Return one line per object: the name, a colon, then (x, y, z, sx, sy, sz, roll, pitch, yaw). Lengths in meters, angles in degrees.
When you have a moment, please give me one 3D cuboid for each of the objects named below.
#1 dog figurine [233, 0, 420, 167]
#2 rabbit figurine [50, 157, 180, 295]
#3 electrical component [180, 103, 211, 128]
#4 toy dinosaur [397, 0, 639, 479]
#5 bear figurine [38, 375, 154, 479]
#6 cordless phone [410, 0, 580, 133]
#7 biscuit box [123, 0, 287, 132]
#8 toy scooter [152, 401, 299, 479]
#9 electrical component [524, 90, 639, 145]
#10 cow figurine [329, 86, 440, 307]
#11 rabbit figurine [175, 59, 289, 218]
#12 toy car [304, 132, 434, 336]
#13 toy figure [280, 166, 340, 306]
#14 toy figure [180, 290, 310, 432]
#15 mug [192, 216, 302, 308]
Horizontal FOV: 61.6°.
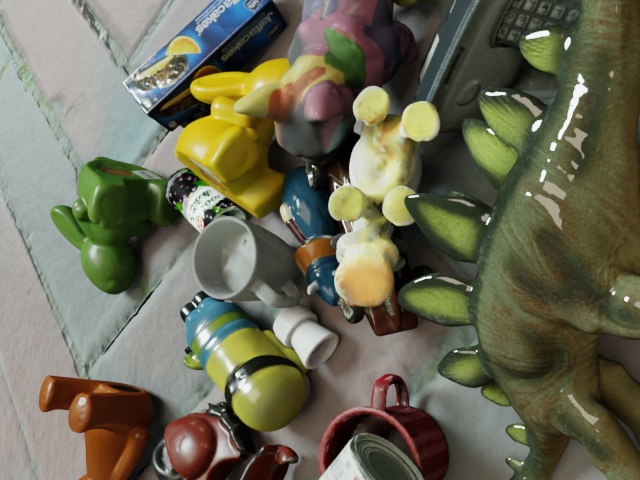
dog figurine: (0.010, -0.176, 0.473, 0.109, 0.219, 0.191, 12, 132, 22)
rabbit figurine: (-0.286, -0.015, 0.710, 0.159, 0.121, 0.170, 25, 109, 28)
electrical component: (-0.177, -0.196, 0.713, 0.078, 0.045, 0.102, -3, 79, 34)
toy dinosaur: (0.151, 0.010, 0.339, 0.199, 0.105, 0.470, 21, 122, 32)
bear figurine: (-0.275, 0.271, 0.642, 0.120, 0.131, 0.195, 9, 80, 40)
cordless phone: (0.182, -0.142, 0.443, 0.146, 0.184, 0.089, 109, 176, -45)
biscuit box: (-0.138, -0.225, 0.653, 0.202, 0.062, 0.059, -41, 72, 5)
toy scooter: (-0.092, 0.233, 0.553, 0.135, 0.075, 0.184, -49, 49, 4)
electrical component: (0.202, -0.071, 0.398, 0.134, 0.115, 0.058, 9, 88, 36)
cow figurine: (0.047, -0.029, 0.441, 0.068, 0.098, 0.167, 13, 87, 7)
rabbit figurine: (-0.075, -0.133, 0.610, 0.173, 0.121, 0.163, -52, 46, -4)
toy car: (0.047, -0.013, 0.504, 0.089, 0.053, 0.202, -8, 69, -13)
toy figure: (0.001, -0.002, 0.550, 0.064, 0.057, 0.154, -17, 68, 9)
toy figure: (-0.088, 0.125, 0.566, 0.180, 0.089, 0.082, 41, 111, 29)
mug: (-0.058, 0.029, 0.554, 0.110, 0.107, 0.080, 35, 101, 29)
